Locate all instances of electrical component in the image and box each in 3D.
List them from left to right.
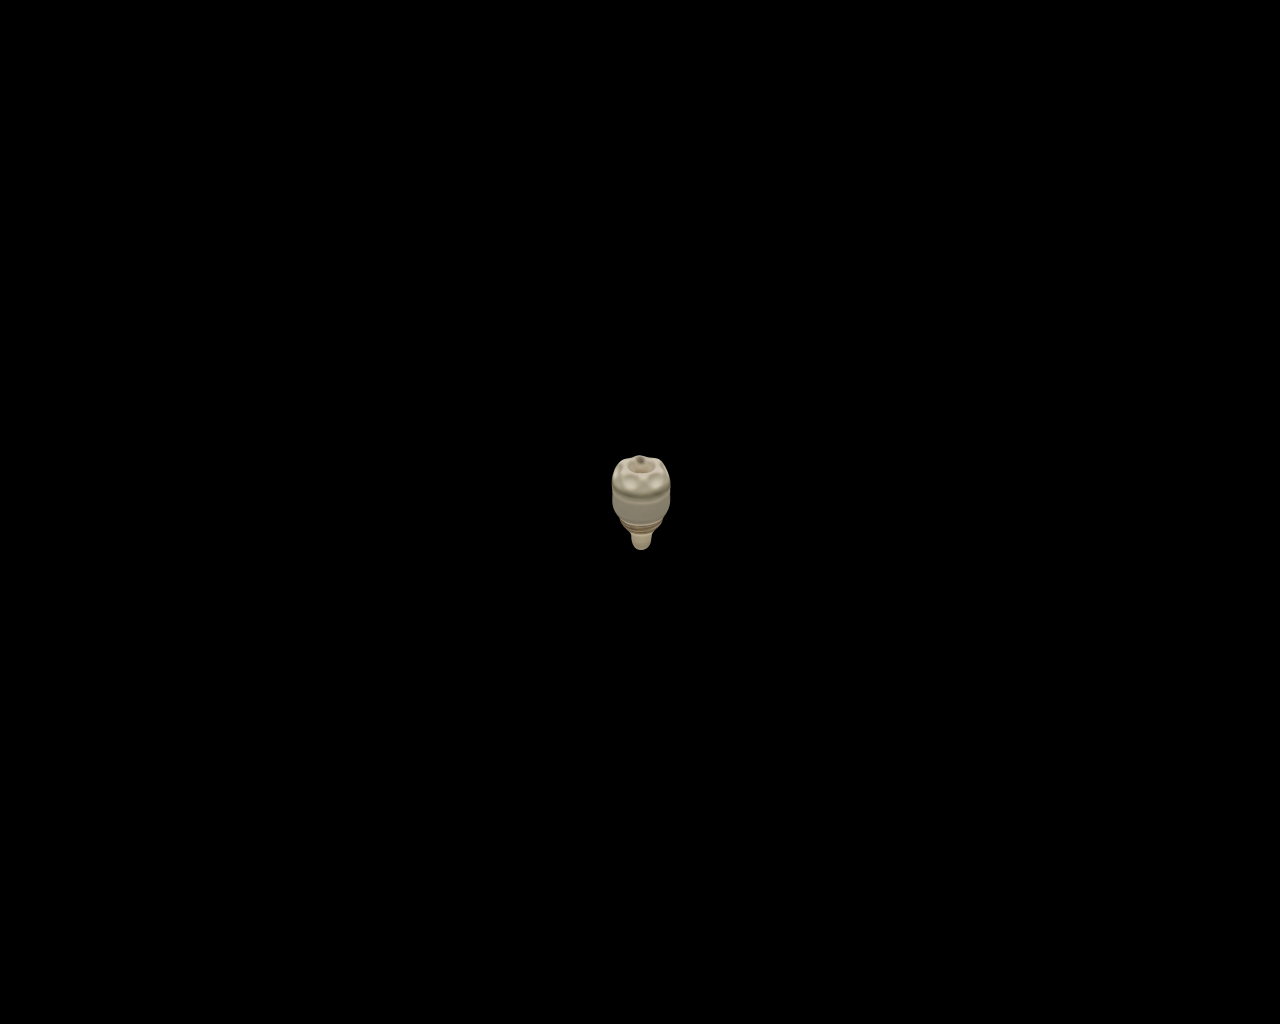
[{"bbox_3d":[0.001,-0.003,0.650,0.035,0.061,0.035,0,34,0],"label":"electrical component"}]
